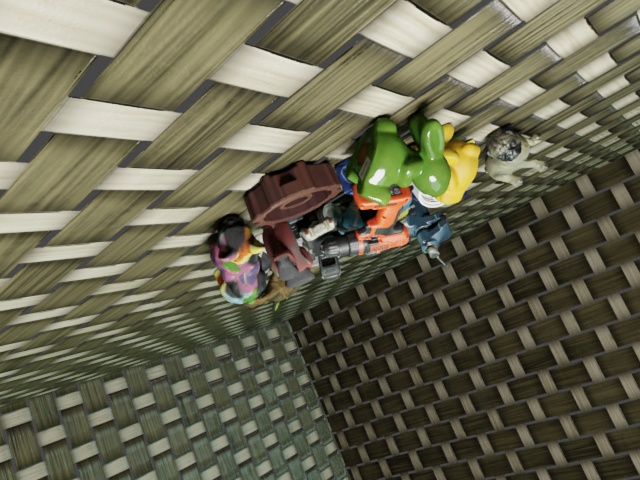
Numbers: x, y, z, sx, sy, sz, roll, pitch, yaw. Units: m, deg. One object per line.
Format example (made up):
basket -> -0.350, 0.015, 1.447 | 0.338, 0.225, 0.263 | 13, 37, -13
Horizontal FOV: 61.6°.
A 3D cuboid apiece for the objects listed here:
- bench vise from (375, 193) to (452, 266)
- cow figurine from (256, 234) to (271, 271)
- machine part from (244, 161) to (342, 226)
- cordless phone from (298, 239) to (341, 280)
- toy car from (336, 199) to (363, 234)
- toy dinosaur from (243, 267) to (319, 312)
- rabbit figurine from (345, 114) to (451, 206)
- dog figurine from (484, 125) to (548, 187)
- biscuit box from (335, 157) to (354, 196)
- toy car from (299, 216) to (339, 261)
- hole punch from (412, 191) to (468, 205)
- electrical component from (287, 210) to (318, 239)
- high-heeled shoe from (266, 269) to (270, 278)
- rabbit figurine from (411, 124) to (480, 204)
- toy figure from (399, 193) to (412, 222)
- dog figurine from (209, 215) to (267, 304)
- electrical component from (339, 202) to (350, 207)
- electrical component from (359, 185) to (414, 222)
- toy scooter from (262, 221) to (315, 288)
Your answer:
bench vise -> 0.220, -0.017, 1.432 | 0.241, 0.224, 0.128 | -25, 151, 11
cow figurine -> -0.137, 0.039, 1.286 | 0.167, 0.098, 0.068 | -20, 162, -12
machine part -> -0.050, -0.084, 0.981 | 0.179, 0.056, 0.179 | -22, 170, -4
cordless phone -> -0.018, 0.049, 1.330 | 0.147, 0.184, 0.088 | -14, 125, 3
toy car -> 0.110, -0.054, 1.217 | 0.109, 0.102, 0.161 | 21, -162, 23
toy dinosaur -> -0.074, 0.090, 1.537 | 0.198, 0.105, 0.471 | -47, 172, 38
rabbit figurine -> 0.149, -0.136, 0.914 | 0.170, 0.159, 0.121 | 13, -162, -21
dog figurine -> 0.433, -0.206, 1.303 | 0.190, 0.121, 0.172 | 5, 151, -38
biscuit box -> 0.097, -0.122, 1.077 | 0.063, 0.059, 0.202 | -27, 168, 21
toy car -> -0.002, -0.003, 1.158 | 0.073, 0.056, 0.201 | -27, 166, -6
hole punch -> 0.296, -0.126, 1.351 | 0.116, 0.092, 0.142 | -20, 180, -13
electrical component -> -0.061, -0.038, 1.173 | 0.115, 0.058, 0.134 | -25, 169, 2
high-heeled shoe -> -0.168, 0.065, 1.501 | 0.145, 0.086, 0.249 | -55, -178, 8
rabbit figurine -> 0.229, -0.151, 1.084 | 0.173, 0.122, 0.162 | 1, 159, -17
toy figure -> 0.182, -0.092, 1.309 | 0.082, 0.089, 0.180 | -7, 172, 0
dog figurine -> -0.162, 0.047, 1.090 | 0.108, 0.191, 0.219 | -14, -177, -13
electrical component -> 0.054, -0.071, 1.334 | 0.094, 0.021, 0.063 | -19, 168, -14
electrical component -> 0.145, -0.073, 1.124 | 0.119, 0.048, 0.075 | -18, 169, -12
toy scooter -> -0.069, 0.022, 1.083 | 0.075, 0.135, 0.183 | -25, 166, 4
